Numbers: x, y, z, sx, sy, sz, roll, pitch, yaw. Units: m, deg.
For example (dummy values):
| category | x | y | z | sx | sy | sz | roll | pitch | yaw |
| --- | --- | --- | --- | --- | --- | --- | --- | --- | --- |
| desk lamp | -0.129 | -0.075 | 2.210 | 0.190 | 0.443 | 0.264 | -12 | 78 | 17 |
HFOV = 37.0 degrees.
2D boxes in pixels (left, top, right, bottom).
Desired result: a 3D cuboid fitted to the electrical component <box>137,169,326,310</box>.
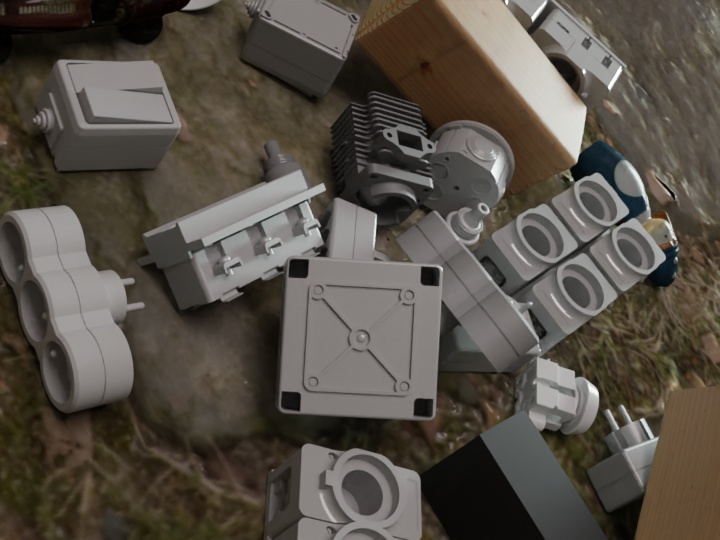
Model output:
| category | x | y | z | sx | sy | sz | roll | pitch | yaw |
| --- | --- | --- | --- | --- | --- | --- | --- | --- | --- |
| electrical component | -0.086 | -0.021 | 0.773 | 0.121 | 0.079 | 0.063 | -29 | 101 | -44 |

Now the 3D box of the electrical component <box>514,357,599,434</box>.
| category | x | y | z | sx | sy | sz | roll | pitch | yaw |
| --- | --- | --- | --- | --- | --- | --- | --- | --- | --- |
| electrical component | 0.159 | 0.105 | 0.871 | 0.055 | 0.048 | 0.066 | 19 | 50 | -14 |

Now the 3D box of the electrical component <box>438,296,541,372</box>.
| category | x | y | z | sx | sy | sz | roll | pitch | yaw |
| --- | --- | --- | --- | --- | --- | --- | --- | --- | --- |
| electrical component | 0.106 | 0.044 | 0.853 | 0.083 | 0.075 | 0.047 | 4 | 58 | -30 |

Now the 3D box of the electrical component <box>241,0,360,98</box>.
| category | x | y | z | sx | sy | sz | roll | pitch | yaw |
| --- | --- | --- | --- | --- | --- | --- | --- | --- | --- |
| electrical component | -0.059 | -0.200 | 0.926 | 0.096 | 0.061 | 0.061 | 25 | 49 | -11 |

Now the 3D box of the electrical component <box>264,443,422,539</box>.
| category | x | y | z | sx | sy | sz | roll | pitch | yaw |
| --- | --- | --- | --- | --- | --- | --- | --- | --- | --- |
| electrical component | -0.010 | 0.195 | 0.678 | 0.089 | 0.061 | 0.150 | 19 | 51 | -24 |

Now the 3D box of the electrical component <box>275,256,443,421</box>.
| category | x | y | z | sx | sy | sz | roll | pitch | yaw |
| --- | --- | --- | --- | --- | --- | --- | --- | --- | --- |
| electrical component | -0.001 | 0.047 | 0.740 | 0.109 | 0.056 | 0.108 | 3 | 87 | -4 |

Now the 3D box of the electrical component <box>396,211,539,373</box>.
| category | x | y | z | sx | sy | sz | roll | pitch | yaw |
| --- | --- | --- | --- | --- | --- | --- | --- | --- | --- |
| electrical component | 0.065 | 0.025 | 0.808 | 0.138 | 0.074 | 0.052 | 54 | 3 | 34 |

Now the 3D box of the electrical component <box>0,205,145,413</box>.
| category | x | y | z | sx | sy | sz | roll | pitch | yaw |
| --- | --- | --- | --- | --- | --- | --- | --- | --- | --- |
| electrical component | -0.175 | 0.020 | 0.692 | 0.074 | 0.052 | 0.138 | -10 | 66 | -39 |

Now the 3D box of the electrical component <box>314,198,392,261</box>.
| category | x | y | z | sx | sy | sz | roll | pitch | yaw |
| --- | --- | --- | --- | --- | --- | --- | --- | --- | --- |
| electrical component | 0.000 | 0.000 | 0.832 | 0.076 | 0.047 | 0.083 | 21 | 50 | -21 |

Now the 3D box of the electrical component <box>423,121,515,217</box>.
| category | x | y | z | sx | sy | sz | roll | pitch | yaw |
| --- | --- | --- | --- | --- | --- | --- | --- | --- | --- |
| electrical component | 0.090 | -0.084 | 0.929 | 0.080 | 0.080 | 0.051 | 36 | 43 | -8 |

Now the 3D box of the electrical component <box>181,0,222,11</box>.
| category | x | y | z | sx | sy | sz | roll | pitch | yaw |
| --- | --- | --- | --- | --- | --- | --- | --- | --- | --- |
| electrical component | -0.143 | -0.275 | 0.893 | 0.099 | 0.099 | 0.064 | 11 | 48 | -29 |

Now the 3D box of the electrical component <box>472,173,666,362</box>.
| category | x | y | z | sx | sy | sz | roll | pitch | yaw |
| --- | --- | --- | --- | --- | --- | --- | --- | --- | --- |
| electrical component | 0.186 | -0.009 | 0.960 | 0.186 | 0.060 | 0.105 | -29 | 79 | -44 |

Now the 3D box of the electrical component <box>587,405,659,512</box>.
| category | x | y | z | sx | sy | sz | roll | pitch | yaw |
| --- | --- | --- | --- | --- | --- | --- | --- | --- | --- |
| electrical component | 0.227 | 0.147 | 0.887 | 0.083 | 0.047 | 0.075 | -9 | 66 | -39 |

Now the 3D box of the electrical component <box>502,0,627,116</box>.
| category | x | y | z | sx | sy | sz | roll | pitch | yaw |
| --- | --- | --- | --- | --- | --- | --- | --- | --- | --- |
| electrical component | 0.148 | -0.214 | 1.044 | 0.186 | 0.105 | 0.060 | 41 | 46 | -4 |

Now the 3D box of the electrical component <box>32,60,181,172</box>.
| category | x | y | z | sx | sy | sz | roll | pitch | yaw |
| --- | --- | --- | --- | --- | --- | --- | --- | --- | --- |
| electrical component | -0.185 | -0.113 | 0.771 | 0.096 | 0.061 | 0.061 | -6 | 64 | -38 |

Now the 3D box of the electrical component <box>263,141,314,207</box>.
| category | x | y | z | sx | sy | sz | roll | pitch | yaw |
| --- | --- | --- | --- | --- | --- | --- | --- | --- | --- |
| electrical component | -0.061 | -0.075 | 0.851 | 0.035 | 0.035 | 0.061 | -4 | 60 | -37 |

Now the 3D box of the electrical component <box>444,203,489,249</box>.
| category | x | y | z | sx | sy | sz | roll | pitch | yaw |
| --- | --- | --- | --- | --- | --- | --- | --- | --- | --- |
| electrical component | 0.087 | -0.035 | 0.907 | 0.035 | 0.061 | 0.035 | 18 | 51 | -24 |
